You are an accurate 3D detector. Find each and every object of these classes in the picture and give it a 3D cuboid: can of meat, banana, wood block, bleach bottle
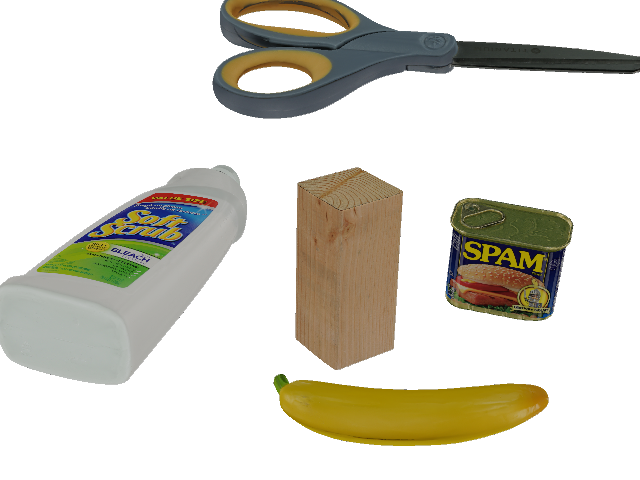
[{"bbox_3d":[0.161,0.018,0.929,0.102,0.084,0.057,11,36,12],"label":"can of meat"},{"bbox_3d":[0.054,0.112,0.729,0.198,0.037,0.069,3,30,14],"label":"banana"},{"bbox_3d":[0.030,0.033,1.242,0.090,0.206,0.090,-16,31,-31],"label":"wood block"},{"bbox_3d":[-0.126,0.006,0.779,0.103,0.068,0.250,11,30,14],"label":"bleach bottle"}]

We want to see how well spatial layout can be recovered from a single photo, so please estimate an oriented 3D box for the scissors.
[{"bbox_3d":[0.039,-0.076,0.486,0.202,0.016,0.096,16,49,18],"label":"scissors"}]
